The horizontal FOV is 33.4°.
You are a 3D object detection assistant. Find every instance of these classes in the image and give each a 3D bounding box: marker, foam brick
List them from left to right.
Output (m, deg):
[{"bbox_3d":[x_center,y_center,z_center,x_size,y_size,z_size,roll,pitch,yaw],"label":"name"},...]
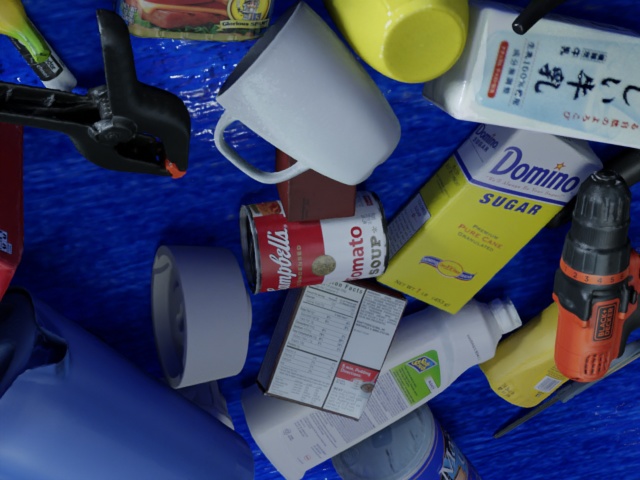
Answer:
[{"bbox_3d":[-0.190,-0.136,0.656,0.020,0.020,0.121,-25,134,7],"label":"marker"},{"bbox_3d":[-0.003,-0.059,0.763,0.053,0.051,0.078,-6,133,-11],"label":"foam brick"}]

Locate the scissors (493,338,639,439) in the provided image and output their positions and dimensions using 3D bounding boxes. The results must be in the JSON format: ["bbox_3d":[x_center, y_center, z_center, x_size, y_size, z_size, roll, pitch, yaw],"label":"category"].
[{"bbox_3d":[0.242,0.143,1.031,0.202,0.016,0.096,-35,162,16],"label":"scissors"}]

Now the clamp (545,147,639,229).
[{"bbox_3d":[0.294,-0.072,0.852,0.164,0.036,0.210,14,126,-32],"label":"clamp"}]

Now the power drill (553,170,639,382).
[{"bbox_3d":[0.278,0.019,0.859,0.187,0.057,0.184,-9,122,-15],"label":"power drill"}]

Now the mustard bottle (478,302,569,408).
[{"bbox_3d":[0.238,0.074,0.955,0.192,0.058,0.096,-42,144,21],"label":"mustard bottle"}]

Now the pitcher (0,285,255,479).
[{"bbox_3d":[-0.174,0.149,0.807,0.242,0.149,0.145,38,89,-34],"label":"pitcher"}]

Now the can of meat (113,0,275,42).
[{"bbox_3d":[-0.072,-0.168,0.637,0.102,0.057,0.084,0,135,-16],"label":"can of meat"}]

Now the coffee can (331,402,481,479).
[{"bbox_3d":[0.085,0.218,1.014,0.103,0.103,0.140,-28,134,9],"label":"coffee can"}]

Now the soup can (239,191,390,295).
[{"bbox_3d":[-0.005,0.001,0.807,0.102,0.068,0.068,-7,134,-12],"label":"soup can"}]

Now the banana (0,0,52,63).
[{"bbox_3d":[-0.253,-0.124,0.615,0.198,0.069,0.037,-7,171,13],"label":"banana"}]

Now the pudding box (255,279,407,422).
[{"bbox_3d":[0.009,0.082,0.868,0.090,0.039,0.113,19,95,-16],"label":"pudding box"}]

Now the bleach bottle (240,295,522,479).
[{"bbox_3d":[0.061,0.121,0.946,0.251,0.068,0.102,-26,135,5],"label":"bleach bottle"}]

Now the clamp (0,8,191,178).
[{"bbox_3d":[-0.129,-0.086,0.677,0.120,0.039,0.171,-19,157,30],"label":"clamp"}]

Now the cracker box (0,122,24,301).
[{"bbox_3d":[-0.258,0.029,0.689,0.072,0.164,0.214,16,125,-27],"label":"cracker box"}]

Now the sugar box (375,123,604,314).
[{"bbox_3d":[0.127,-0.024,0.840,0.093,0.048,0.176,23,123,-33],"label":"sugar box"}]

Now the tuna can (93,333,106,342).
[{"bbox_3d":[-0.210,0.111,0.872,0.086,0.034,0.086,-9,134,-9],"label":"tuna can"}]
